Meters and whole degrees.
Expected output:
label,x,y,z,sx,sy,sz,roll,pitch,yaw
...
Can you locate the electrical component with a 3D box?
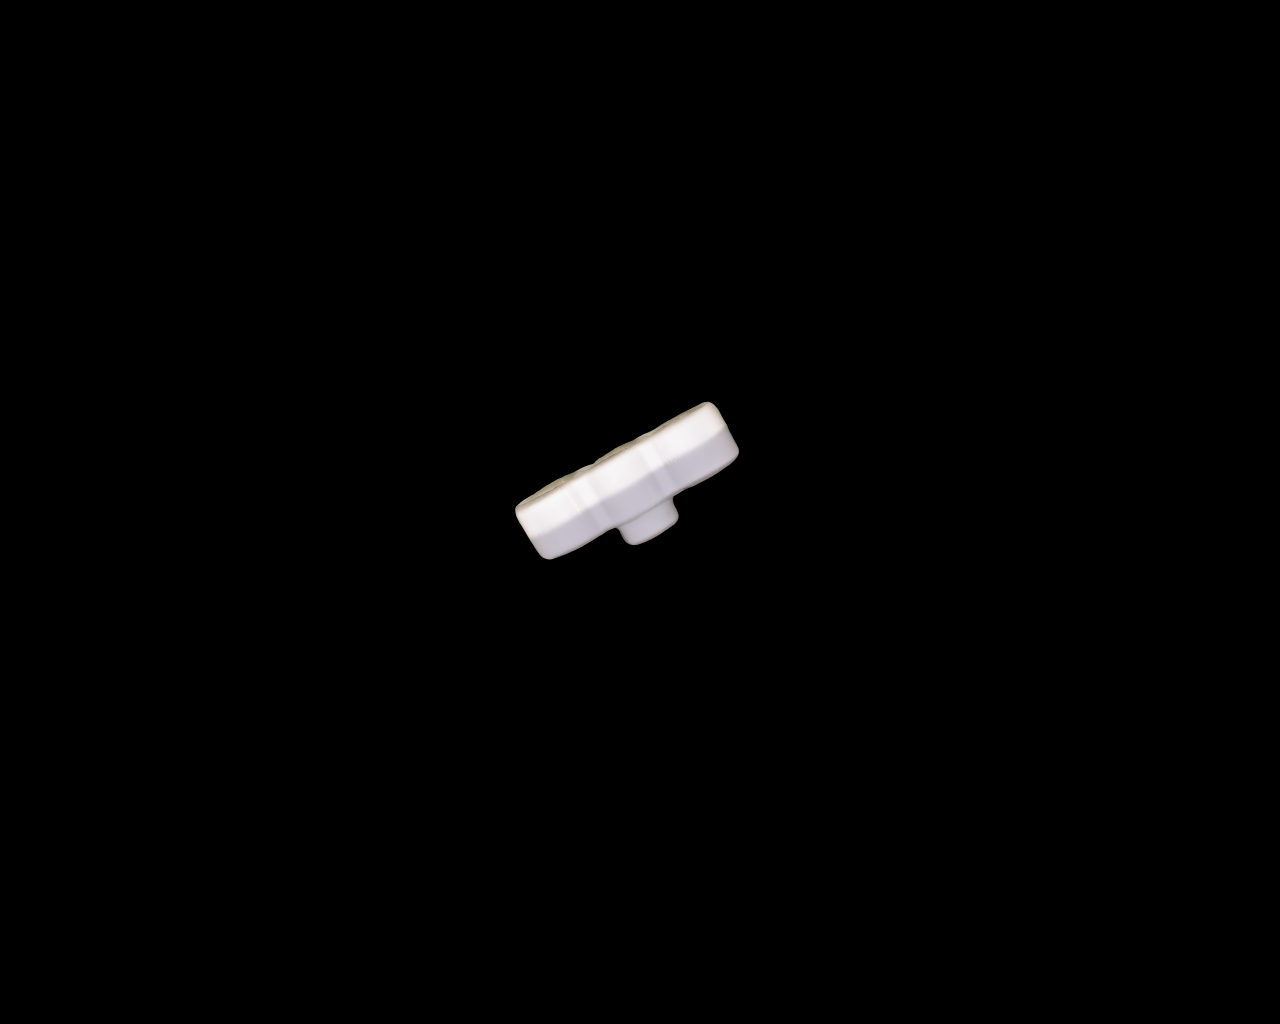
label,x,y,z,sx,sy,sz,roll,pitch,yaw
electrical component,0.001,-0.003,0.650,0.138,0.073,0.052,-28,7,4
